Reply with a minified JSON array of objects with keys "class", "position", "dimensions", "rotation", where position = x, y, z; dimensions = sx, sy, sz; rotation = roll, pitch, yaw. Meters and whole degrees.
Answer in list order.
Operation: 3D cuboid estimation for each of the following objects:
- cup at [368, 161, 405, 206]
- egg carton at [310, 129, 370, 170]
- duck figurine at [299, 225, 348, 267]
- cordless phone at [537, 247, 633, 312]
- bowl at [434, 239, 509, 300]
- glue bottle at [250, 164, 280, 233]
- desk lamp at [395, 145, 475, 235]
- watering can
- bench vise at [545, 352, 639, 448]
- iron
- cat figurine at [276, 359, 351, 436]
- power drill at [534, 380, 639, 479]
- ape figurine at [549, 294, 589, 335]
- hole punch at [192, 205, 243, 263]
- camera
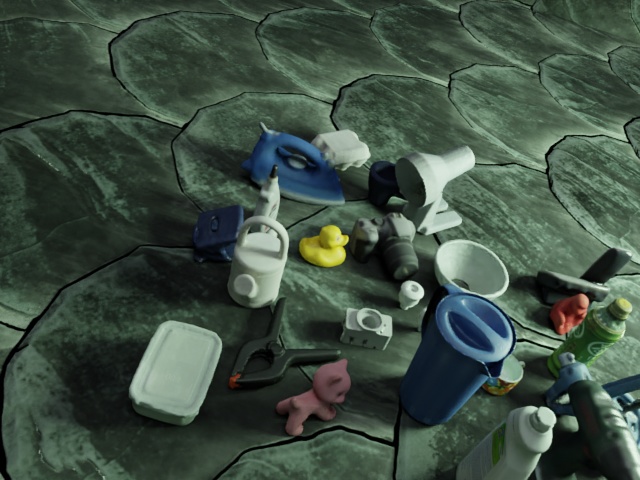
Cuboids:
[{"class":"cup","position":[0.162,-0.122,1.388],"dimensions":[0.092,0.095,0.117],"rotation":[-23,57,-34]},{"class":"egg carton","position":[0.049,-0.229,1.475],"dimensions":[0.151,0.069,0.107],"rotation":[-18,54,-31]},{"class":"duck figurine","position":[0.011,0.004,1.221],"dimensions":[0.104,0.086,0.077],"rotation":[9,45,-9]},{"class":"cordless phone","position":[0.584,0.068,1.270],"dimensions":[0.147,0.185,0.094],"rotation":[12,44,-6]},{"class":"bowl","position":[0.319,0.081,1.251],"dimensions":[0.167,0.075,0.167],"rotation":[9,45,-9]},{"class":"glue bottle","position":[-0.109,-0.090,1.213],"dimensions":[0.037,0.173,0.078],"rotation":[24,44,6]},{"class":"desk lamp","position":[0.262,-0.121,1.333],"dimensions":[0.204,0.213,0.117],"rotation":[-16,53,-30]},{"class":"watering can","position":[-0.113,0.038,1.070],"dimensions":[0.101,0.194,0.172],"rotation":[4,46,-13]},{"class":"bench vise","position":[0.502,0.280,1.009],"dimensions":[0.122,0.220,0.207],"rotation":[-28,60,-36]},{"class":"iron","position":[-0.047,-0.179,1.344],"dimensions":[0.258,0.141,0.119],"rotation":[21,44,3]},{"class":"cat figurine","position":[-0.002,0.252,0.949],"dimensions":[0.128,0.118,0.067],"rotation":[-17,54,-31]},{"class":"power drill","position":[0.432,0.355,0.921],"dimensions":[0.075,0.208,0.229],"rotation":[11,44,-7]},{"class":"ape figurine","position":[0.546,0.153,1.241],"dimensions":[0.078,0.092,0.076],"rotation":[11,44,-7]},{"class":"hole punch","position":[-0.207,-0.015,1.167],"dimensions":[0.101,0.091,0.108],"rotation":[6,45,-12]},{"class":"camera","position":[0.153,0.013,1.247],"dimensions":[0.143,0.101,0.136],"rotation":[-1,47,-19]}]
